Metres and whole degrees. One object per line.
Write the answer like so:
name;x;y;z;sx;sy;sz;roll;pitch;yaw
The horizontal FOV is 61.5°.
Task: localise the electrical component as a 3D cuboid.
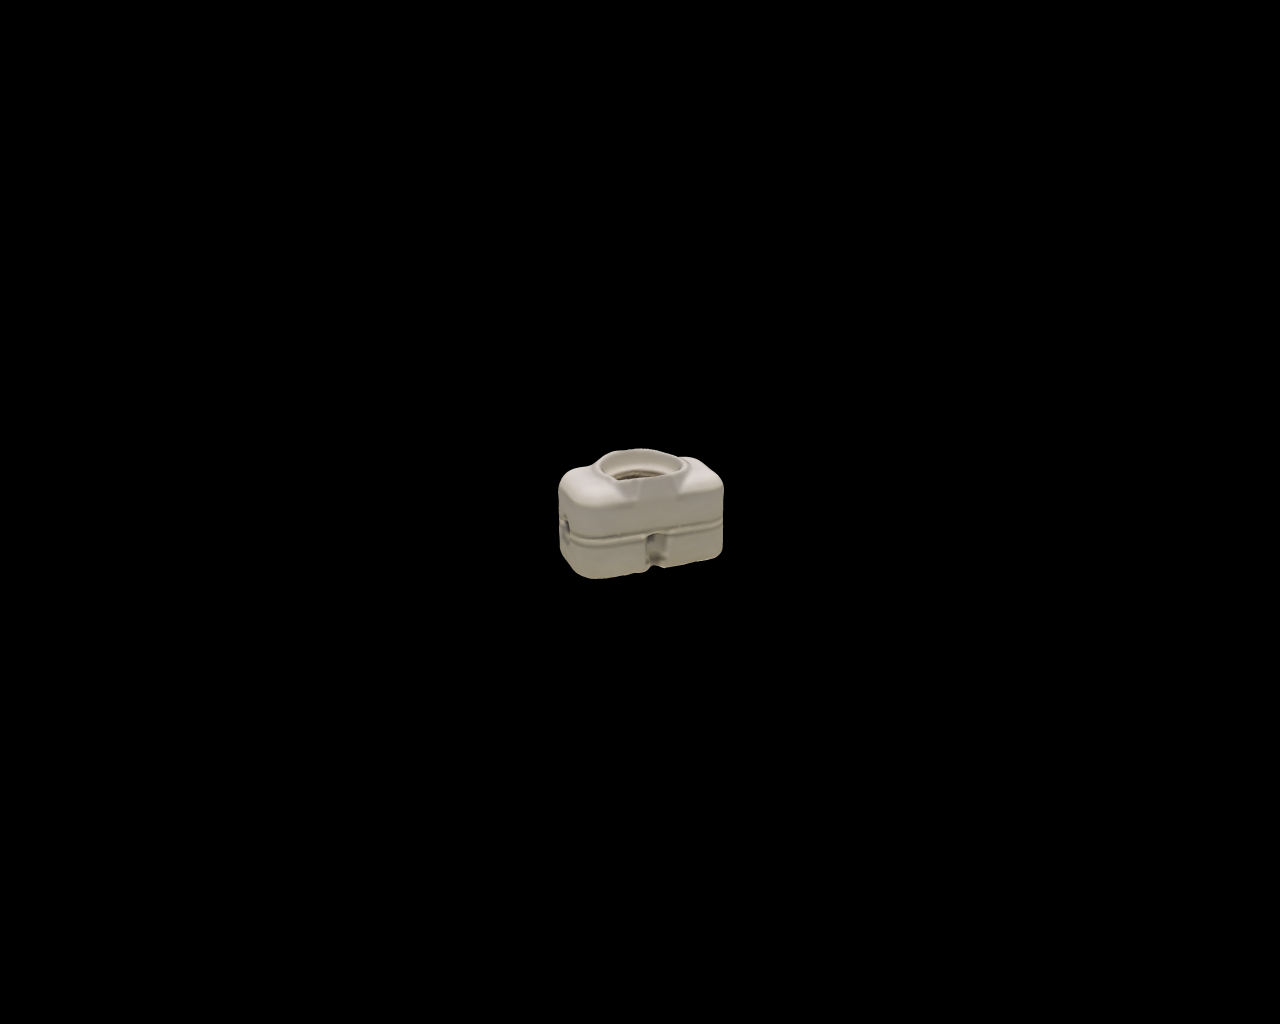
electrical component;0.001;-0.003;0.650;0.095;0.059;0.054;-8;24;-18
